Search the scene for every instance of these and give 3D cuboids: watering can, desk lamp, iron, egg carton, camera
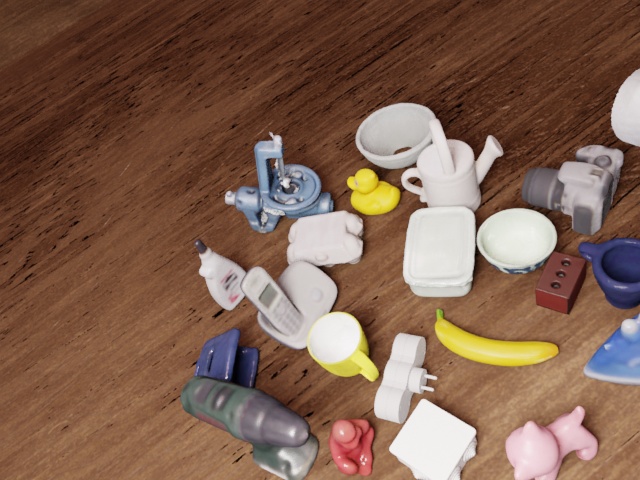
[{"bbox_3d":[0.231,-0.136,1.015,0.173,0.195,0.100,-31,47,-3],"label":"watering can"},{"bbox_3d":[0.552,-0.141,0.867,0.118,0.214,0.202,-33,47,-5],"label":"desk lamp"},{"bbox_3d":[0.473,0.108,0.745,0.258,0.142,0.118,-20,47,7],"label":"iron"},{"bbox_3d":[0.010,0.004,1.080,0.150,0.070,0.107,-9,50,16],"label":"egg carton"},{"bbox_3d":[0.422,-0.100,0.967,0.136,0.101,0.143,16,61,33],"label":"camera"}]

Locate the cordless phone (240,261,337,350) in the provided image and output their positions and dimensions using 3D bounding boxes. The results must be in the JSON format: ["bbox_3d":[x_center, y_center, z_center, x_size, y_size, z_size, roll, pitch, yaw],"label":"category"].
[{"bbox_3d":[-0.055,0.084,0.963,0.093,0.185,0.148,13,59,31],"label":"cordless phone"}]

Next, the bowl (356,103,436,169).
[{"bbox_3d":[0.162,-0.202,1.181,0.167,0.075,0.167,-12,49,14],"label":"bowl"}]

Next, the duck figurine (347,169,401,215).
[{"bbox_3d":[0.101,-0.101,1.117,0.104,0.086,0.077,6,55,27],"label":"duck figurine"}]

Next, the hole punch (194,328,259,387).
[{"bbox_3d":[-0.169,0.215,0.968,0.101,0.091,0.108,-8,50,17],"label":"hole punch"}]

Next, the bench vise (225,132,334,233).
[{"bbox_3d":[-0.098,-0.101,1.110,0.207,0.220,0.121,-20,47,7],"label":"bench vise"}]

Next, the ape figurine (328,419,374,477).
[{"bbox_3d":[0.041,0.287,0.818,0.075,0.092,0.078,31,69,39],"label":"ape figurine"}]

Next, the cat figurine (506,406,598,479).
[{"bbox_3d":[0.285,0.255,0.721,0.128,0.118,0.067,-34,47,-5],"label":"cat figurine"}]

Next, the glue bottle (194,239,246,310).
[{"bbox_3d":[-0.187,0.055,1.052,0.037,0.174,0.078,17,61,34],"label":"glue bottle"}]

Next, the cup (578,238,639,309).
[{"bbox_3d":[0.434,0.053,0.840,0.117,0.095,0.092,30,69,38],"label":"cup"}]

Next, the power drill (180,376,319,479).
[{"bbox_3d":[-0.081,0.266,0.808,0.228,0.209,0.076,11,58,30],"label":"power drill"}]
